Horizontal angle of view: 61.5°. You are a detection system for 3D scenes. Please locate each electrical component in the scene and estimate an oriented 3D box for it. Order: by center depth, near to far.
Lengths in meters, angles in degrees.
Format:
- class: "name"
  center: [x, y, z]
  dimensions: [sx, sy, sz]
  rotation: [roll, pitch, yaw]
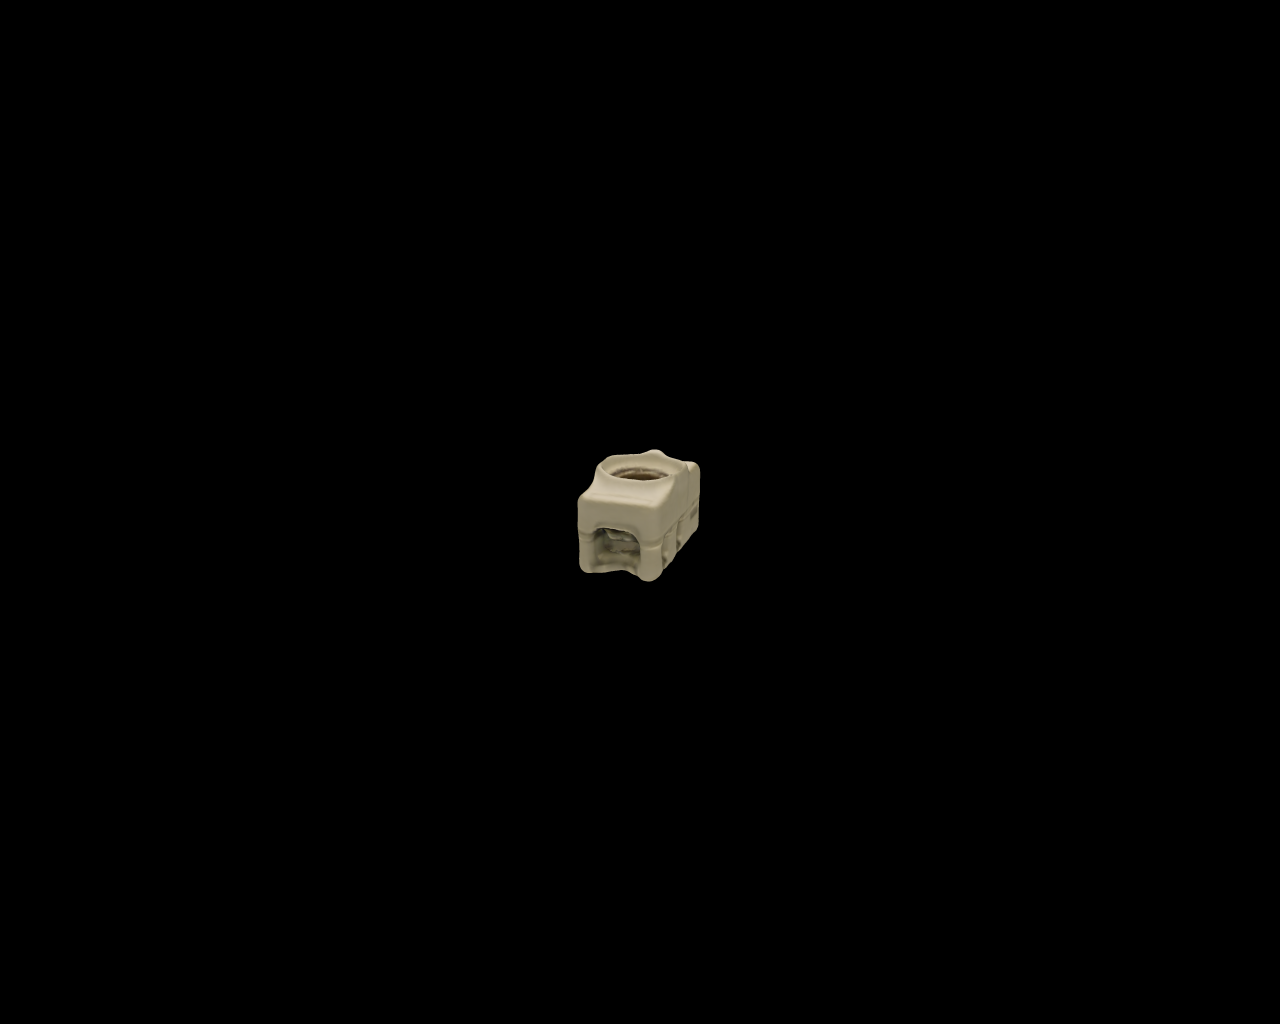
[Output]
- class: "electrical component"
  center: [0.001, -0.003, 0.650]
  dimensions: [0.050, 0.055, 0.090]
  rotation: [7, 22, 18]
